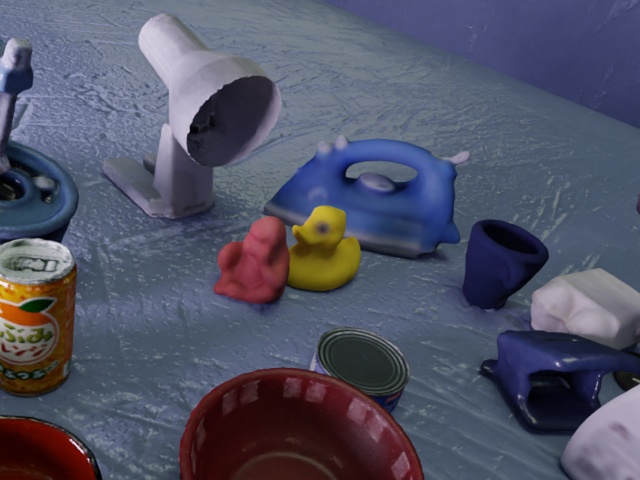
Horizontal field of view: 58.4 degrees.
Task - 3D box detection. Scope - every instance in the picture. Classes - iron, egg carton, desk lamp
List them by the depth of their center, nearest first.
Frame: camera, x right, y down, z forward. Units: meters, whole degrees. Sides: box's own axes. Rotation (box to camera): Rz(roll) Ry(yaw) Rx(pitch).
[{"bbox_3d":[-0.155,-0.133,0.658,0.202,0.213,0.118,35,34,31],"label":"desk lamp"},{"bbox_3d":[0.324,0.088,0.675,0.151,0.069,0.107,-6,36,-36],"label":"egg carton"},{"bbox_3d":[0.067,-0.073,0.748,0.259,0.141,0.118,10,29,-13],"label":"iron"}]

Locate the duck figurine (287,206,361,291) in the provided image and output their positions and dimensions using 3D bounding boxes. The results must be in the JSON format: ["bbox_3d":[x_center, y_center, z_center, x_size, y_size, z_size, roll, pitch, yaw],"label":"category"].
[{"bbox_3d":[0.006,0.002,0.639,0.105,0.086,0.077,-7,36,-37],"label":"duck figurine"}]

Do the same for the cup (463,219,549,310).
[{"bbox_3d":[0.208,0.042,0.669,0.091,0.095,0.118,16,28,-1],"label":"cup"}]

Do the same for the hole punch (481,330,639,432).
[{"bbox_3d":[0.229,0.118,0.549,0.109,0.091,0.101,5,30,-20],"label":"hole punch"}]

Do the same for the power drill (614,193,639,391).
[{"bbox_3d":[0.398,0.078,0.588,0.229,0.208,0.076,26,30,16],"label":"power drill"}]

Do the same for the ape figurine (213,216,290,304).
[{"bbox_3d":[-0.059,0.017,0.572,0.076,0.092,0.077,-9,37,-38],"label":"ape figurine"}]

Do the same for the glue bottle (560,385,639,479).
[{"bbox_3d":[0.257,0.139,0.441,0.037,0.173,0.078,-7,36,-36],"label":"glue bottle"}]

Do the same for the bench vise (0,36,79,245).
[{"bbox_3d":[-0.295,-0.071,0.467,0.207,0.220,0.121,18,28,2],"label":"bench vise"}]
